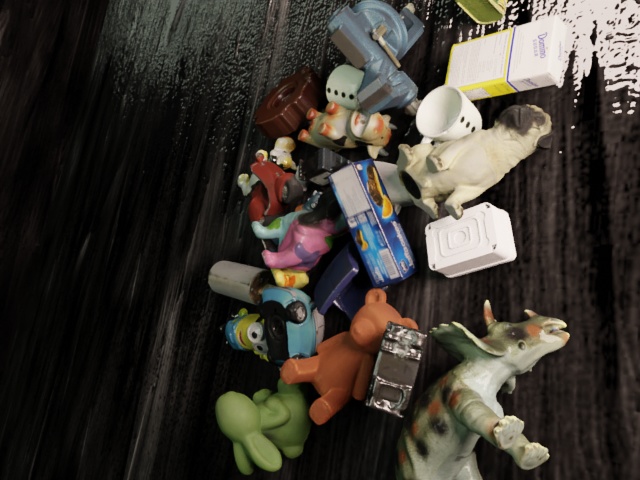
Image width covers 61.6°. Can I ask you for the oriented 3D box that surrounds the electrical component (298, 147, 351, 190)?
[{"bbox_3d":[0.020,-0.143,1.043,0.119,0.074,0.048,-22,59,45],"label":"electrical component"}]

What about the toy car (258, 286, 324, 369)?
[{"bbox_3d":[-0.040,0.155,0.965,0.109,0.103,0.161,-4,96,49],"label":"toy car"}]

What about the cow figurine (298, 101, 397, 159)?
[{"bbox_3d":[0.055,-0.204,1.012,0.195,0.127,0.085,7,79,63],"label":"cow figurine"}]

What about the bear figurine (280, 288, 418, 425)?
[{"bbox_3d":[0.050,0.177,0.847,0.120,0.132,0.195,49,118,27],"label":"bear figurine"}]

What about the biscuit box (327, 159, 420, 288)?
[{"bbox_3d":[0.087,-0.027,0.866,0.059,0.063,0.202,-24,89,40],"label":"biscuit box"}]

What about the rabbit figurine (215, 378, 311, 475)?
[{"bbox_3d":[-0.110,0.317,0.926,0.121,0.170,0.159,-28,55,38],"label":"rabbit figurine"}]

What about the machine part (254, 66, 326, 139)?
[{"bbox_3d":[-0.068,-0.299,1.177,0.179,0.056,0.179,-31,35,24],"label":"machine part"}]

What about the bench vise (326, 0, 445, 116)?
[{"bbox_3d":[0.127,-0.336,0.944,0.240,0.223,0.129,-54,4,-34],"label":"bench vise"}]

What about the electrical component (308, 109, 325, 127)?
[{"bbox_3d":[0.009,-0.246,1.137,0.094,0.021,0.063,40,104,48],"label":"electrical component"}]

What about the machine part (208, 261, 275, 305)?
[{"bbox_3d":[-0.165,0.090,1.151,0.243,0.079,0.079,6,79,48],"label":"machine part"}]

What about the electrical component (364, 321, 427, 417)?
[{"bbox_3d":[0.105,0.173,0.741,0.058,0.134,0.115,18,84,10],"label":"electrical component"}]

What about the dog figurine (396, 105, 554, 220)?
[{"bbox_3d":[0.223,-0.127,0.794,0.190,0.121,0.172,-33,29,-13],"label":"dog figurine"}]

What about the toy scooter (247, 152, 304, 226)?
[{"bbox_3d":[-0.109,-0.101,1.118,0.135,0.075,0.184,55,140,13],"label":"toy scooter"}]

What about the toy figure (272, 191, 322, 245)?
[{"bbox_3d":[-0.039,-0.040,1.080,0.154,0.057,0.064,-38,50,28],"label":"toy figure"}]

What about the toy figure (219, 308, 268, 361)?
[{"bbox_3d":[-0.130,0.180,1.072,0.180,0.082,0.089,-11,36,53],"label":"toy figure"}]

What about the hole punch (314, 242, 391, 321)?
[{"bbox_3d":[0.042,0.070,0.927,0.142,0.092,0.116,-56,39,21],"label":"hole punch"}]

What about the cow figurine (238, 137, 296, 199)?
[{"bbox_3d":[-0.107,-0.147,1.188,0.167,0.068,0.098,-46,51,29],"label":"cow figurine"}]

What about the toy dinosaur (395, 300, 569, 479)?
[{"bbox_3d":[0.166,0.259,0.698,0.404,0.131,0.192,-62,29,16],"label":"toy dinosaur"}]

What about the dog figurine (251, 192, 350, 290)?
[{"bbox_3d":[-0.002,-0.003,0.999,0.219,0.191,0.109,-20,50,1],"label":"dog figurine"}]

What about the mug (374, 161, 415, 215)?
[{"bbox_3d":[0.118,-0.081,0.910,0.107,0.080,0.109,7,78,41],"label":"mug"}]
